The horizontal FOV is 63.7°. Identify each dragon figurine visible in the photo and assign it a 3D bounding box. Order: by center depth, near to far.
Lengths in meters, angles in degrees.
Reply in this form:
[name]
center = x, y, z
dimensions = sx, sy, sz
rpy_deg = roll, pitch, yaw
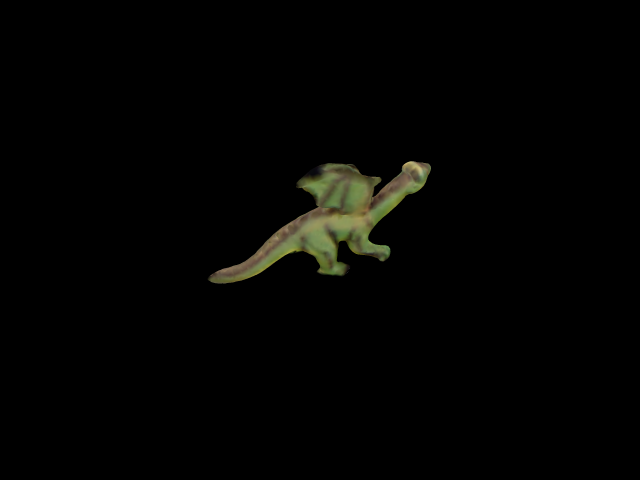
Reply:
[dragon figurine]
center = 0.003, -0.043, 0.850
dimensions = 0.412, 0.125, 0.237
rpy_deg = -17, -37, -14
